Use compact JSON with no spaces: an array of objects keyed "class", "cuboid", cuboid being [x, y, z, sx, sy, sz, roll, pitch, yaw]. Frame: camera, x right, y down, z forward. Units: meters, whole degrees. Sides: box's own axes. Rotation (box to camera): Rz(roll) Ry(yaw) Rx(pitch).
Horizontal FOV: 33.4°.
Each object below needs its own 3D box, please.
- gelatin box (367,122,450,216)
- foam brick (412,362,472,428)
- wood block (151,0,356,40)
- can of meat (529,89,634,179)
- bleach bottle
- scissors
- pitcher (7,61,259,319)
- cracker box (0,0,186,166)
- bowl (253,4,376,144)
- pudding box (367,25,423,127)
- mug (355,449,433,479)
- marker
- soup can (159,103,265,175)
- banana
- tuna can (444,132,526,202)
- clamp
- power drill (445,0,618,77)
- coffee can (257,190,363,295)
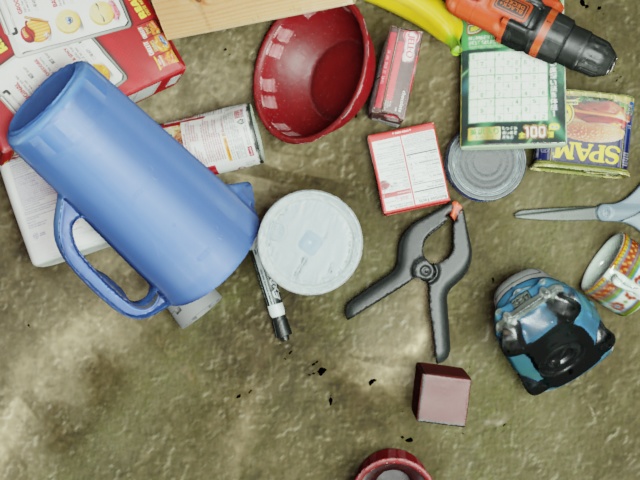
[{"class":"gelatin box","cuboid":[0.095,-0.076,1.149,0.073,0.030,0.089,-12,90,1]},{"class":"foam brick","cuboid":[0.127,0.163,1.129,0.051,0.078,0.053,7,93,0]},{"class":"wood block","cuboid":[-0.065,-0.276,1.077,0.206,0.090,0.091,-6,124,21]},{"class":"can of meat","cuboid":[0.278,-0.112,1.128,0.102,0.057,0.084,6,89,2]},{"class":"bleach bottle","cuboid":[-0.298,-0.103,1.150,0.102,0.068,0.251,-18,87,-2]},{"class":"scissors","cuboid":[0.318,-0.047,1.147,0.202,0.016,0.096,14,90,2]},{"class":"pitcher","cuboid":[-0.189,-0.048,1.042,0.145,0.149,0.242,-28,122,28]},{"class":"cracker box","cuboid":[-0.273,-0.197,1.106,0.213,0.072,0.164,-29,89,-21]},{"class":"bowl","cuboid":[0.004,-0.174,1.116,0.162,0.055,0.162,-10,76,41]},{"class":"pudding box","cuboid":[0.078,-0.167,1.106,0.039,0.113,0.090,13,92,-1]},{"class":"mug","cuboid":[0.088,0.274,1.130,0.117,0.081,0.093,28,92,2]},{"class":"marker","cuboid":[-0.055,0.052,1.163,0.020,0.020,0.121,-17,90,2]},{"class":"soup can","cuboid":[-0.116,-0.103,1.139,0.102,0.068,0.068,-14,91,2]},{"class":"banana","cuboid":[0.076,-0.257,1.129,0.198,0.069,0.037,29,116,13]},{"class":"tuna can","cuboid":[0.177,-0.083,1.143,0.086,0.033,0.086,0,92,3]},{"class":"clamp","cuboid":[0.120,0.044,1.146,0.120,0.039,0.171,34,92,0]},{"class":"power drill","cuboid":[0.246,-0.274,1.098,0.184,0.057,0.187,28,76,6]},{"class":"coffee can","cuboid":[-0.007,0.001,1.099,0.103,0.140,0.103,0,91,2]}]
